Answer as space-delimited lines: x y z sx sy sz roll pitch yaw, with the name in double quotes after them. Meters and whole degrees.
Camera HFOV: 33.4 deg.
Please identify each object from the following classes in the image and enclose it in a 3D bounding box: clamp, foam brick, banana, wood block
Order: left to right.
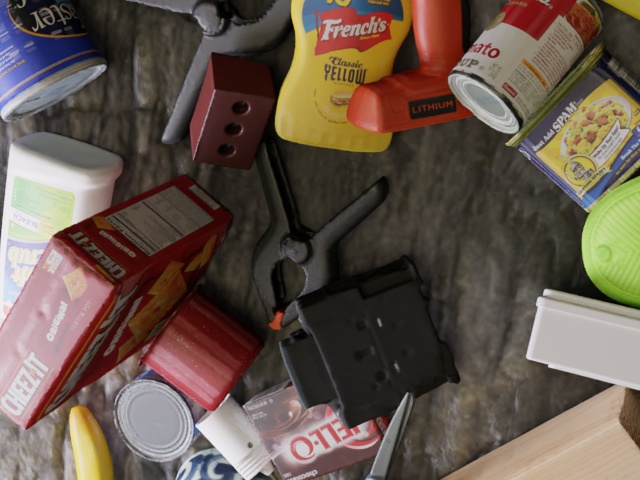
-0.241 0.264 1.092 0.070 0.037 0.198 20 112 11 "banana"
-0.088 -0.179 0.899 0.210 0.036 0.164 -16 109 20 "clamp"
-0.074 -0.107 0.889 0.053 0.051 0.078 8 131 -17 "foam brick"
-0.006 0.001 0.924 0.120 0.039 0.171 15 114 22 "clamp"
0.190 0.213 0.886 0.206 0.090 0.091 -36 91 26 "wood block"

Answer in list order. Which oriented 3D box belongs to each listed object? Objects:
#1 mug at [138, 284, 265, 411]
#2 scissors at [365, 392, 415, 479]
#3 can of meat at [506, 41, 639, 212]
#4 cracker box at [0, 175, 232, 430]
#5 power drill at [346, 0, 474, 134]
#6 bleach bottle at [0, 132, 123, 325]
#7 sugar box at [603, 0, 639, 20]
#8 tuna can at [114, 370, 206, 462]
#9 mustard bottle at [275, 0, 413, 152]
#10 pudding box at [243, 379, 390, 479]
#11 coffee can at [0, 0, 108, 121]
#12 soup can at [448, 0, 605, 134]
-0.108 0.106 0.973 0.081 0.093 0.117 37 146 1 "mug"
0.059 0.225 0.906 0.096 0.016 0.202 38 118 8 "scissors"
0.207 -0.084 0.808 0.084 0.057 0.102 43 116 2 "can of meat"
-0.176 0.047 0.904 0.072 0.213 0.164 38 115 6 "cracker box"
0.059 -0.177 0.785 0.057 0.184 0.188 37 133 54 "power drill"
-0.255 0.030 1.014 0.103 0.068 0.251 19 114 14 "bleach bottle"
0.236 -0.209 0.764 0.176 0.048 0.093 30 114 8 "sugar box"
-0.154 0.169 1.033 0.086 0.033 0.086 6 108 19 "tuna can"
0.024 -0.169 0.845 0.096 0.058 0.192 8 109 -5 "mustard bottle"
0.001 0.165 0.970 0.114 0.039 0.090 -25 96 25 "pudding box"
-0.264 -0.189 0.926 0.103 0.102 0.140 -28 95 25 "coffee can"
0.150 -0.137 0.782 0.068 0.068 0.102 39 82 6 "soup can"
